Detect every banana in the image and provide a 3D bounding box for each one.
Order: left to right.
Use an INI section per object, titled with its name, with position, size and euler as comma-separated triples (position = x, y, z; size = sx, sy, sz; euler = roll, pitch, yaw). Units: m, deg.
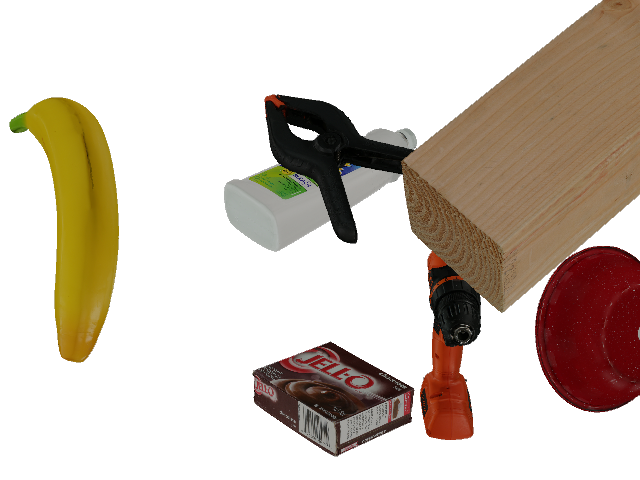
[banana]
position = -0.148, -0.023, 0.643
size = 0.037, 0.198, 0.070
euler = 8, -45, -34

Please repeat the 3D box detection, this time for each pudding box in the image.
[pudding box]
position = 0.010, 0.133, 0.914
size = 0.089, 0.039, 0.114
euler = -18, 30, -36

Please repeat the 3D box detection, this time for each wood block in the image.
[wood block]
position = 0.160, -0.063, 0.692
size = 0.091, 0.206, 0.090
euler = 44, -15, 28

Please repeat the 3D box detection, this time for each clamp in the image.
[clamp]
position = 0.021, -0.080, 0.958
size = 0.120, 0.172, 0.039
euler = -27, -29, -26

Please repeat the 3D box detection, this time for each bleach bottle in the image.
[bleach bottle]
position = 0.012, -0.078, 1.279
size = 0.250, 0.068, 0.103
euler = -30, 45, -31

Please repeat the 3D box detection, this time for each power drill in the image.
[power drill]
position = 0.142, 0.118, 1.151
size = 0.057, 0.188, 0.184
euler = 2, 24, 2

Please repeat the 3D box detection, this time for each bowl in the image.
[bowl]
position = 0.283, 0.086, 1.008
size = 0.161, 0.162, 0.055
euler = 0, 0, -27
